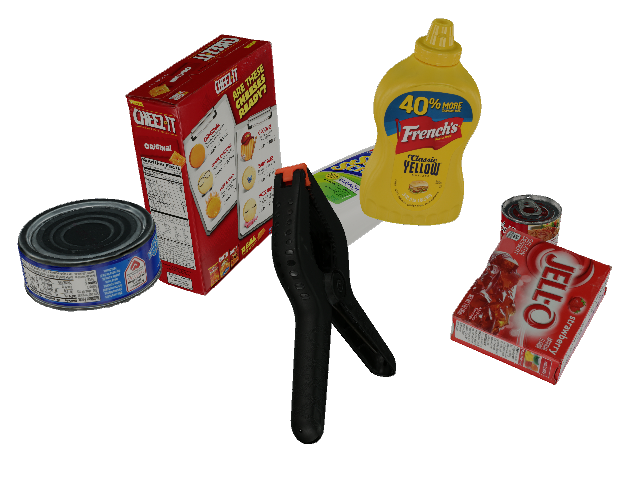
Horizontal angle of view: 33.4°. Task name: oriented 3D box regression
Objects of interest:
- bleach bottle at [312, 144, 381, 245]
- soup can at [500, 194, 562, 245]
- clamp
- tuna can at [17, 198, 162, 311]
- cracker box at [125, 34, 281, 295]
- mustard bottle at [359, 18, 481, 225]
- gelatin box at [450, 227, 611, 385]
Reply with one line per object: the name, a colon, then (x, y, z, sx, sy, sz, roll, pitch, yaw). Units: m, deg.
bleach bottle: (0.058, -0.070, 1.239, 0.103, 0.068, 0.250, 26, 44, 32)
soup can: (0.242, 0.007, 1.238, 0.068, 0.102, 0.068, -3, 30, 1)
clamp: (0.006, 0.042, 0.862, 0.036, 0.210, 0.164, -11, 1, 28)
tuna can: (-0.143, 0.007, 0.662, 0.086, 0.034, 0.086, -2, 29, 1)
cracker box: (-0.110, -0.079, 1.085, 0.072, 0.214, 0.164, 14, 37, 27)
mustard bottle: (0.094, -0.107, 0.966, 0.096, 0.192, 0.058, 5, 32, -5)
gelatin box: (0.135, 0.039, 0.682, 0.073, 0.030, 0.089, 23, 53, 22)
